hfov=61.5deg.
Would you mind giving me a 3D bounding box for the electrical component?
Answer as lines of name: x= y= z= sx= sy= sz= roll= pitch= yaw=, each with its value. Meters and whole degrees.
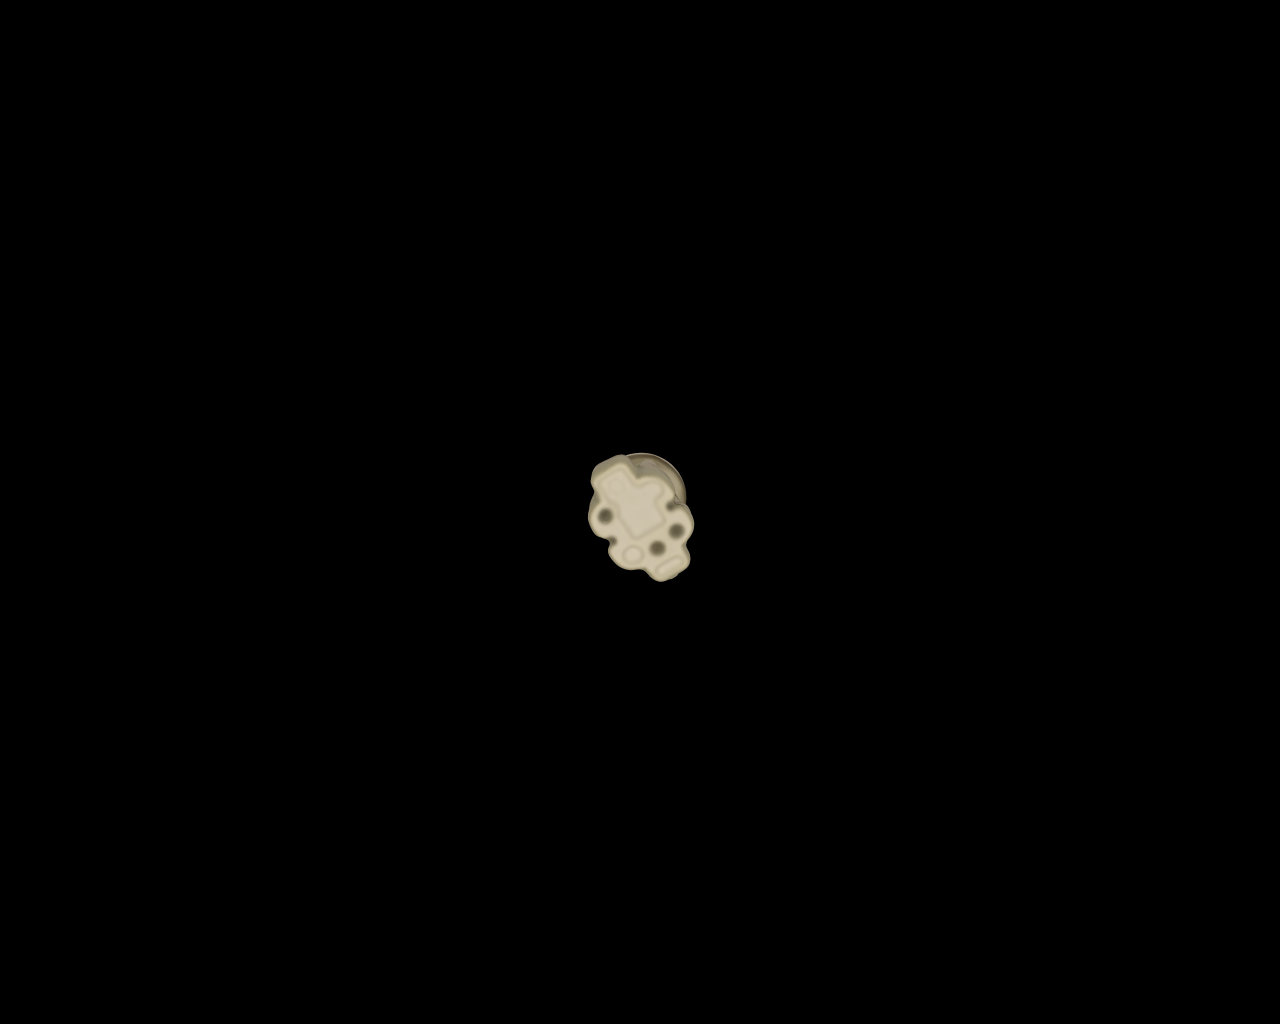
electrical component: x=0.001 y=-0.003 z=0.650 sx=0.058 sy=0.078 sz=0.057 roll=-30 pitch=16 yaw=9
